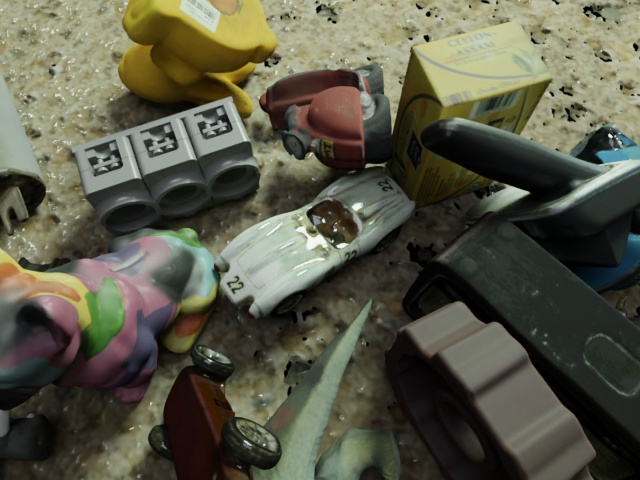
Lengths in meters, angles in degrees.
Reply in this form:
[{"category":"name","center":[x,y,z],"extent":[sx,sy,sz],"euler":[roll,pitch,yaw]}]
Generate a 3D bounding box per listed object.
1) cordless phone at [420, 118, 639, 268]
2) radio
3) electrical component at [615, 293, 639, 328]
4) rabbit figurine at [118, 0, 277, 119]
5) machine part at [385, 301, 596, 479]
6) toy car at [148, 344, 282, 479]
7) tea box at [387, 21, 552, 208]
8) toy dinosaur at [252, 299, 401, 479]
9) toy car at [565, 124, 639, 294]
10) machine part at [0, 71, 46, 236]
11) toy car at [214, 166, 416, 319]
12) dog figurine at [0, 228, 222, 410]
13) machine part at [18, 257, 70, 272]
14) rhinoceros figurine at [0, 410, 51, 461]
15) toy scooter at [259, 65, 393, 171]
[{"category":"cordless phone","center":[0.149,-0.045,0.443],"extent":[0.184,0.147,0.088],"euler":[19,84,-16]},{"category":"radio","center":[0.178,0.091,0.422],"extent":[0.073,0.131,0.230],"euler":[-41,72,-18]},{"category":"electrical component","center":[0.291,0.092,0.469],"extent":[0.102,0.045,0.078],"euler":[9,64,4]},{"category":"rabbit figurine","center":[-0.134,-0.197,0.553],"extent":[0.162,0.173,0.122],"euler":[21,58,-40]},{"category":"machine part","center":[0.116,0.129,0.386],"extent":[0.056,0.179,0.179],"euler":[-27,68,-14]},{"category":"toy car","center":[-0.076,0.143,0.377],"extent":[0.053,0.202,0.089],"euler":[31,85,-23]},{"category":"tea box","center":[0.125,-0.104,0.490],"extent":[0.098,0.169,0.068],"euler":[-16,68,-9]},{"category":"toy dinosaur","center":[-0.031,0.242,0.366],"extent":[0.192,0.131,0.405],"euler":[-5,57,4]},{"category":"toy car","center":[0.281,-0.023,0.499],"extent":[0.103,0.109,0.162],"euler":[14,54,-16]},{"category":"machine part","center":[-0.340,-0.106,0.541],"extent":[0.079,0.079,0.243],"euler":[-28,69,-12]},{"category":"toy car","center":[-0.001,-0.001,0.494],"extent":[0.202,0.056,0.073],"euler":[-31,69,-24]},{"category":"dog figurine","center":[-0.165,0.042,0.398],"extent":[0.108,0.219,0.191],"euler":[36,71,11]},{"category":"machine part","center":[-0.299,0.053,0.478],"extent":[0.139,0.039,0.084],"euler":[-14,35,1]},{"category":"rhinoceros figurine","center":[-0.313,0.170,0.422],"extent":[0.190,0.073,0.112],"euler":[0,59,0]},{"category":"toy scooter","center":[0.001,-0.126,0.537],"extent":[0.135,0.075,0.184],"euler":[-4,37,4]}]
